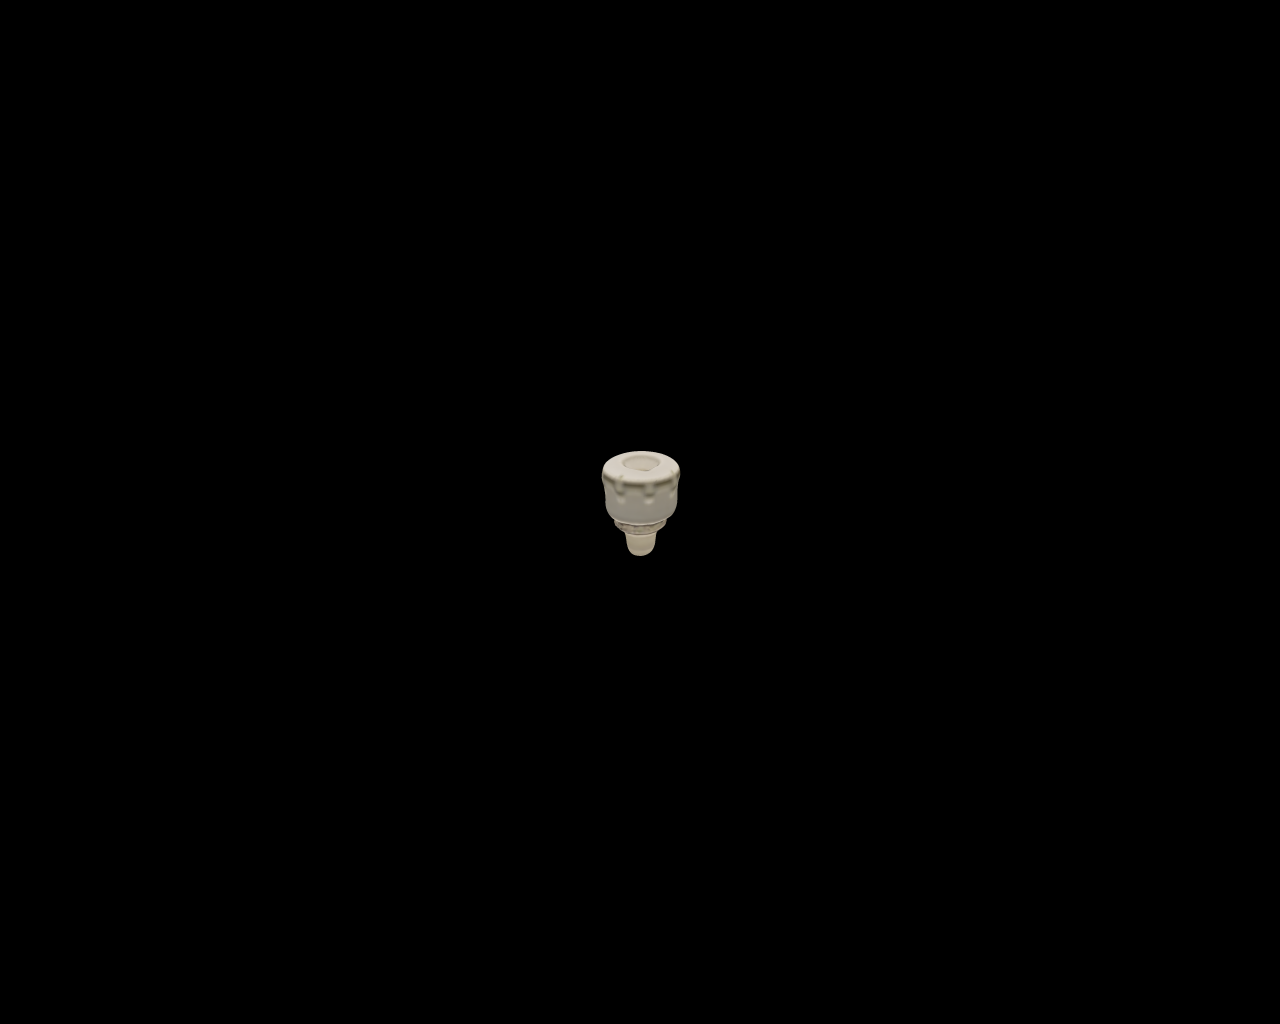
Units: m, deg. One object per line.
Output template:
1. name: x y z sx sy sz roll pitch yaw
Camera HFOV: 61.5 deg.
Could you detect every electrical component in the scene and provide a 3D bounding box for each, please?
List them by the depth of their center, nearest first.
1. electrical component: 0.001 -0.003 0.650 0.048 0.062 0.048 0 24 0
